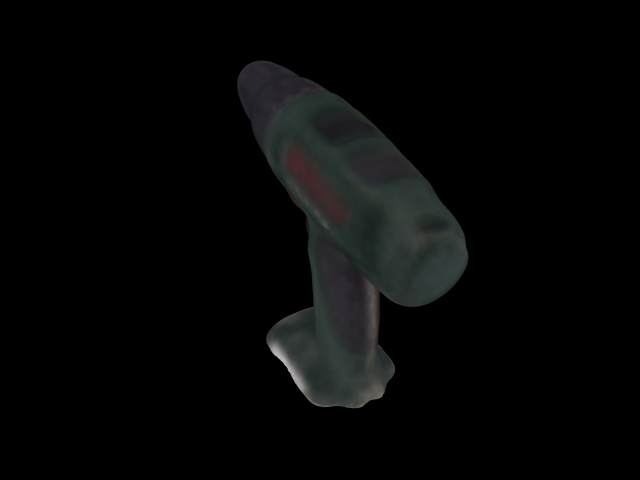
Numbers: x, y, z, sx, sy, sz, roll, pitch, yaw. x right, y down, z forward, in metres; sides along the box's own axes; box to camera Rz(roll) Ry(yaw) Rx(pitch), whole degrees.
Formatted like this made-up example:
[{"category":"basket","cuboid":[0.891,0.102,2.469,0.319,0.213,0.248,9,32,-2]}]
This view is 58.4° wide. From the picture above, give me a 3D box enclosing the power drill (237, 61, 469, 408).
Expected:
[{"category":"power drill","cuboid":[0.004,0.001,0.400,0.076,0.208,0.228,-18,35,-26]}]
